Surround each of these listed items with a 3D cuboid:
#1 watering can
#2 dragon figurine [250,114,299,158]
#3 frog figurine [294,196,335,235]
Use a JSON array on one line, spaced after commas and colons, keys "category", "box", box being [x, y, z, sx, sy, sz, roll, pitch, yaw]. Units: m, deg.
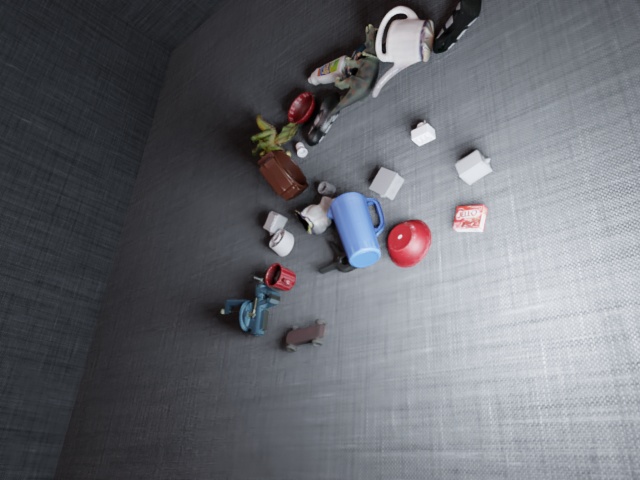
[{"category": "watering can", "box": [0.309, -0.700, 1.923, 0.225, 0.104, 0.347, 10, 92, 27]}, {"category": "dragon figurine", "box": [-0.199, -0.488, 2.398, 0.241, 0.120, 0.420, -18, 55, 19]}, {"category": "frog figurine", "box": [0.006, -0.097, 1.934, 0.161, 0.121, 0.138, -30, 25, -19]}]
